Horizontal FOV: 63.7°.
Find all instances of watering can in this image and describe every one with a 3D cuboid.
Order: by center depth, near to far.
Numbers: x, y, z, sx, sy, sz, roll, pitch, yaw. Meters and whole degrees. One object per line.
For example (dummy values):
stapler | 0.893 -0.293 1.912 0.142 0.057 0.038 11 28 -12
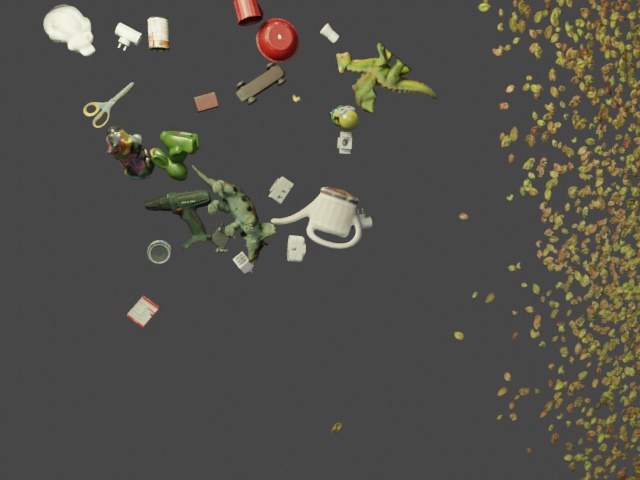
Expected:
watering can | 0.006 -0.099 1.964 0.347 0.104 0.224 19 90 -5

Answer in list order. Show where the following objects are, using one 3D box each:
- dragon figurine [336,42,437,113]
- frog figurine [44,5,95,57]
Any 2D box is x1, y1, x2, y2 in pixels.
dragon figurine | 0.238 -0.601 1.992 0.408 0.124 0.241 38 103 -13
frog figurine | -0.817 -0.680 1.692 0.139 0.121 0.159 -30 91 -28
